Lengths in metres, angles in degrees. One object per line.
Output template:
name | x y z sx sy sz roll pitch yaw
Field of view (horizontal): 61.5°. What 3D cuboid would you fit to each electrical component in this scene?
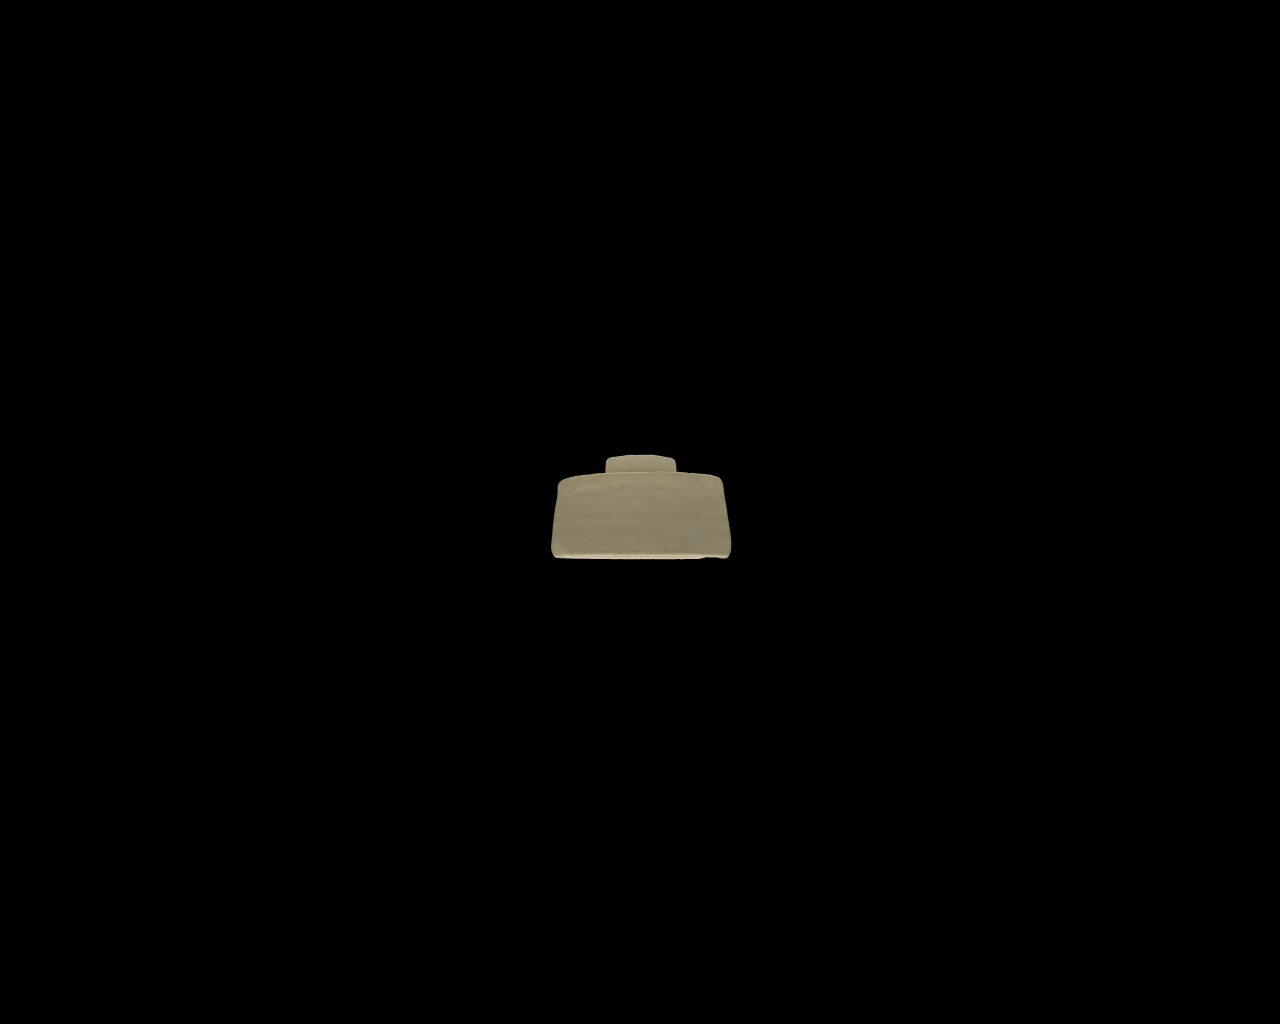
electrical component | 0.001 -0.003 0.650 0.108 0.060 0.108 0 -3 0
